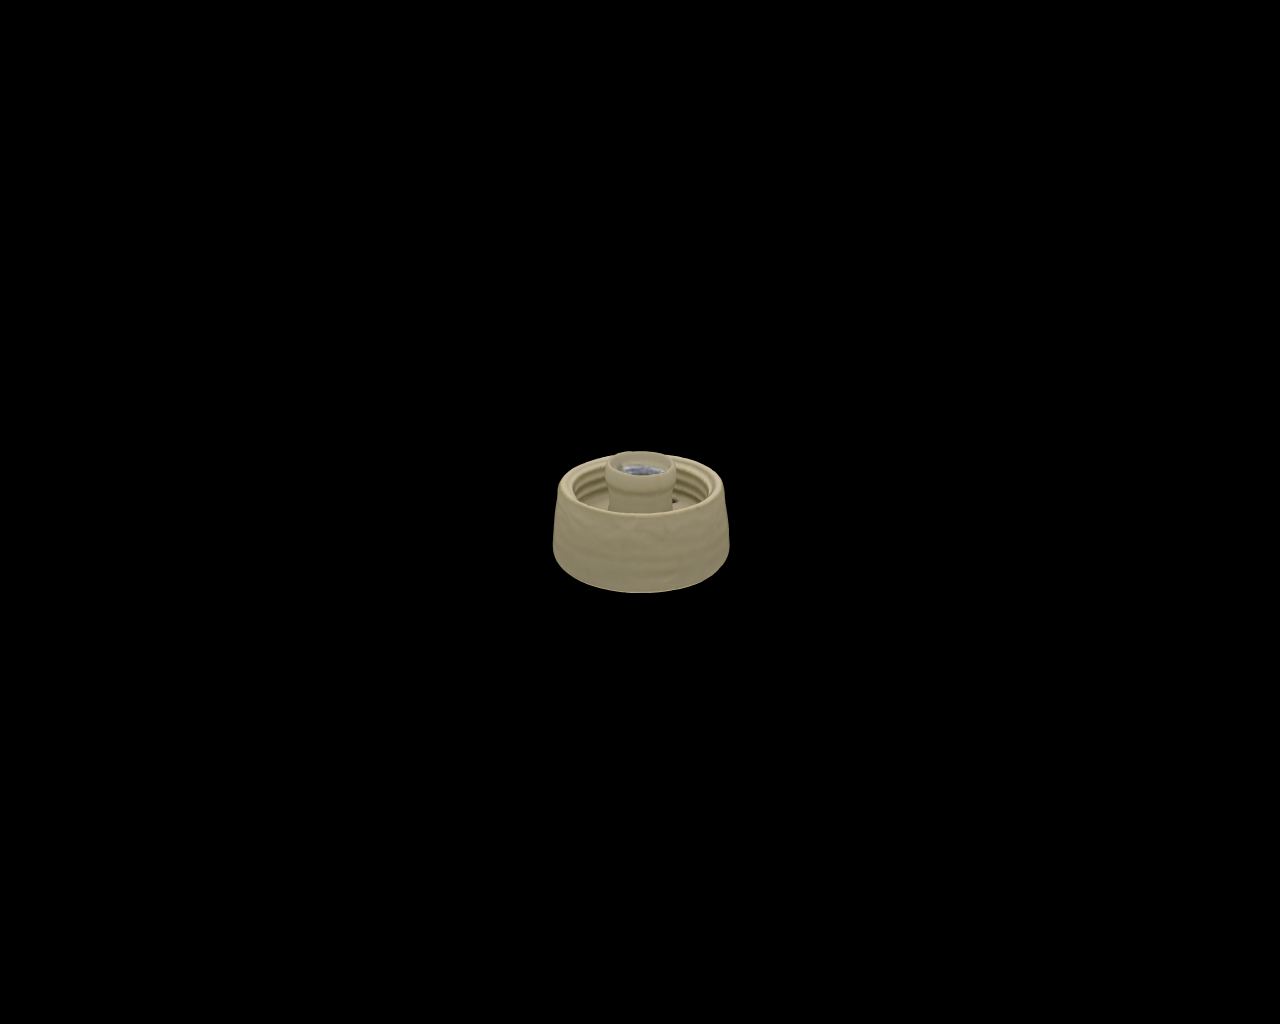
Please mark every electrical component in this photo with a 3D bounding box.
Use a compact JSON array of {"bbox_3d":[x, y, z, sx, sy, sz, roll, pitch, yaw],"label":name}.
[{"bbox_3d":[0.001,-0.003,0.650,0.108,0.060,0.108,0,25,0],"label":"electrical component"}]
